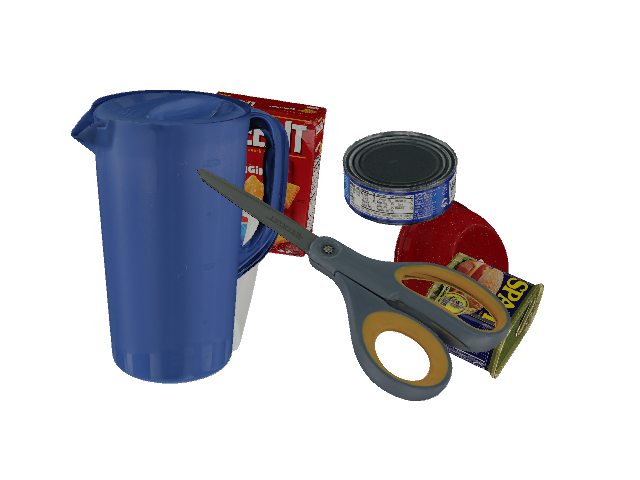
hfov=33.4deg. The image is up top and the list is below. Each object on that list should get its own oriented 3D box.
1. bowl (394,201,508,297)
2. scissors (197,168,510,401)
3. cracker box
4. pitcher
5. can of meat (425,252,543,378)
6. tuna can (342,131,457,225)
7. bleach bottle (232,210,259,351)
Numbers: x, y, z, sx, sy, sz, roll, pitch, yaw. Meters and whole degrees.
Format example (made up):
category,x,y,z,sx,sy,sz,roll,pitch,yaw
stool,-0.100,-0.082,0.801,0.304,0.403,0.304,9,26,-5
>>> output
category,x,y,z,sx,sy,sz,roll,pitch,yaw
bowl,0.159,0.030,1.188,0.161,0.162,0.055,0,-5,-39
scissors,0.003,0.024,0.586,0.202,0.096,0.016,21,-40,10
cracker box,-0.087,-0.093,1.535,0.164,0.214,0.072,10,22,7
pitcher,-0.119,-0.006,0.930,0.149,0.243,0.144,8,21,16
can of meat,0.143,0.064,0.967,0.084,0.057,0.102,24,42,20
tuna can,0.060,-0.047,0.805,0.086,0.034,0.086,-2,35,1
bleach bottle,-0.118,0.020,1.167,0.102,0.068,0.250,0,35,5
